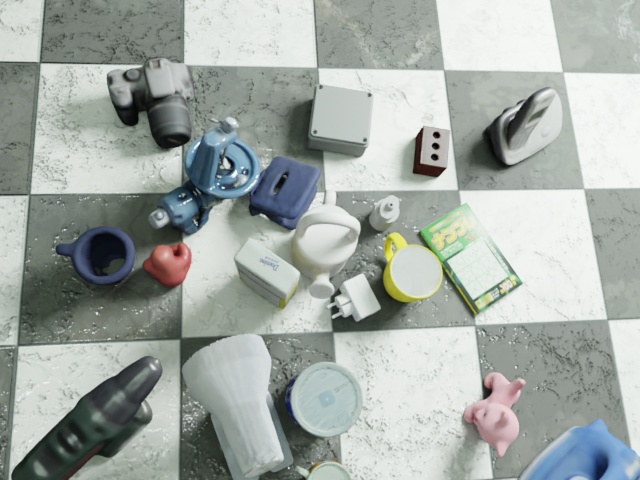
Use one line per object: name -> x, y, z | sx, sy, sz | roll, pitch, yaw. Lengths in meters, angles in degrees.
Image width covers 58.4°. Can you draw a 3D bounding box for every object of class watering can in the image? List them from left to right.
watering can -> 0.011, 0.003, 0.902 | 0.101, 0.194, 0.173 | -14, 77, -10

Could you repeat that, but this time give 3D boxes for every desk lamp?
desk lamp -> -0.105, 0.246, 0.812 | 0.118, 0.213, 0.203 | -21, 79, -12

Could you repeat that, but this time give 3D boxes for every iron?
iron -> 0.391, 0.392, 0.874 | 0.258, 0.141, 0.118 | -35, 82, -14

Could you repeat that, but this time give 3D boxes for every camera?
camera -> -0.280, -0.231, 0.976 | 0.143, 0.100, 0.137 | -13, 77, -10

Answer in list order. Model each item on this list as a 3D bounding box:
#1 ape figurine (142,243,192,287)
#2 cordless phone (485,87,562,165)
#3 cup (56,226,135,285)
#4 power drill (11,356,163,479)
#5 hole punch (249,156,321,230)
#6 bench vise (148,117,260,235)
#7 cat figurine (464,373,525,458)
ape figurine -> -0.245, 0.034, 0.914 | 0.078, 0.092, 0.076 | -6, 76, -8
cordless phone -> 0.389, -0.222, 1.016 | 0.148, 0.185, 0.094 | -32, 81, -14
cup -> -0.344, 0.032, 0.901 | 0.118, 0.095, 0.092 | 8, 74, -5
power drill -> -0.298, 0.250, 0.789 | 0.075, 0.208, 0.230 | 45, 74, 6
hole punch -> -0.062, -0.083, 0.970 | 0.101, 0.091, 0.109 | 28, 74, 1
bench vise -> -0.171, -0.093, 0.891 | 0.121, 0.219, 0.207 | 29, 74, 1
cat figurine -> 0.286, 0.273, 0.905 | 0.067, 0.117, 0.128 | 35, 74, 3
